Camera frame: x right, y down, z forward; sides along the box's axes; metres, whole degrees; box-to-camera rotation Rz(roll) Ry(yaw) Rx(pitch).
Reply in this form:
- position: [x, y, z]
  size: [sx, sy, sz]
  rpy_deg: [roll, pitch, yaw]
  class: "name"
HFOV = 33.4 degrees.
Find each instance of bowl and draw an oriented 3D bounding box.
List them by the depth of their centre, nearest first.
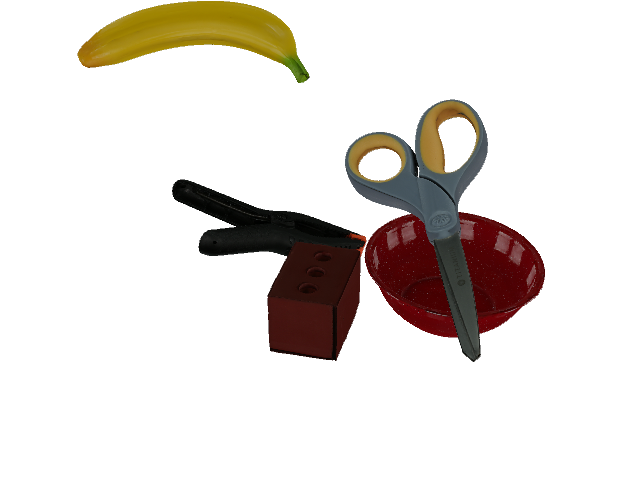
- position: [0.119, 0.038, 0.969]
  size: [0.162, 0.055, 0.162]
  rpy_deg: [2, 36, -2]
  class: "bowl"

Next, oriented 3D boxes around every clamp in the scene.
- position: [-0.048, -0.006, 1.109]
  size: [0.209, 0.036, 0.164]
  rpy_deg: [14, 19, -16]
  class: "clamp"

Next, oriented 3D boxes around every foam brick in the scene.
- position: [-0.004, 0.044, 0.792]
  size: [0.053, 0.051, 0.078]
  rpy_deg: [7, 33, 12]
  class: "foam brick"

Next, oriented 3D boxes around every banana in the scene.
- position: [-0.107, -0.176, 0.918]
  size: [0.198, 0.069, 0.037]
  rpy_deg: [3, -33, -1]
  class: "banana"

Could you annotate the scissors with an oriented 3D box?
- position: [0.051, -0.010, 0.605]
  size: [0.096, 0.201, 0.016]
  rpy_deg: [-6, -46, 20]
  class: "scissors"
